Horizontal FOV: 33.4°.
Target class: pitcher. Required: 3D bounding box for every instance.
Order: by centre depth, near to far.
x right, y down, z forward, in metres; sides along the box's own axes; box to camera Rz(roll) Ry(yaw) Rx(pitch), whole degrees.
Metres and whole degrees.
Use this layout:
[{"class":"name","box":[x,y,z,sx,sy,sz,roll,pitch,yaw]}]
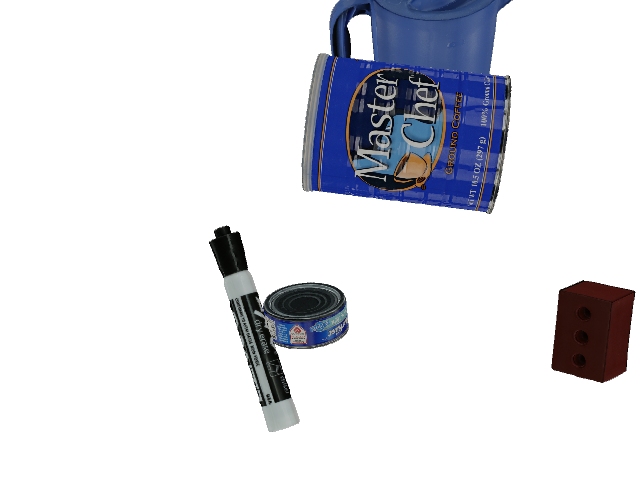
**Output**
[{"class":"pitcher","box":[0.107,-0.172,1.131,0.149,0.243,0.144,28,53,28]}]

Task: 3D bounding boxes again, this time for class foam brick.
[{"class":"foam brick","box":[0.245,0.081,0.958,0.053,0.078,0.051,12,17,37]}]

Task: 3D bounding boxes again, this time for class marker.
[{"class":"marker","box":[-0.039,0.050,0.616,0.020,0.121,0.020,-18,-5,-2]}]

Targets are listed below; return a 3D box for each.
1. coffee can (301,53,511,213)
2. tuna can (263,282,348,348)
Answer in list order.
[{"class":"coffee can","box":[0.062,-0.079,0.788,0.140,0.103,0.103,7,0,4]},{"class":"tuna can","box":[-0.015,0.075,1.079,0.086,0.034,0.086,-4,23,2]}]
